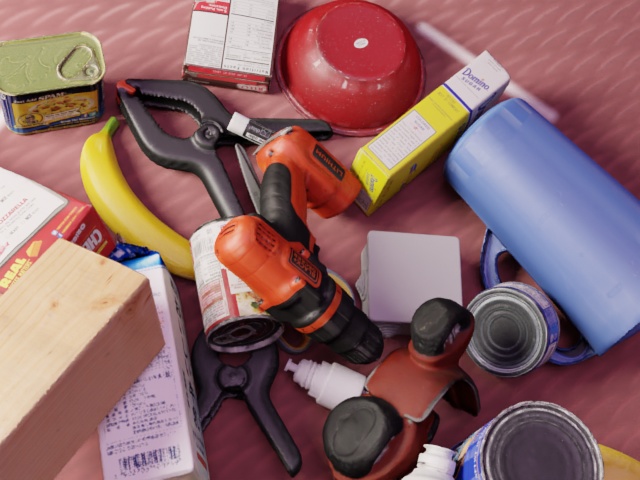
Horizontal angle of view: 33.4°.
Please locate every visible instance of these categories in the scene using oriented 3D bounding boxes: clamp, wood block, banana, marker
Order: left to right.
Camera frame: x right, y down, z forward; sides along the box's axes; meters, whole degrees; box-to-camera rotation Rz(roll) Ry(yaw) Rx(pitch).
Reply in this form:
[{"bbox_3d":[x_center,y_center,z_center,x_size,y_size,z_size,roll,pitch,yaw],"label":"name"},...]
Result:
[{"bbox_3d":[-0.215,0.108,0.783,0.090,0.091,0.205,22,54,22],"label":"wood block"},{"bbox_3d":[-0.169,-0.031,0.993,0.069,0.037,0.198,-31,76,-20],"label":"banana"},{"bbox_3d":[-0.108,-0.085,1.027,0.210,0.036,0.164,24,65,-3],"label":"clamp"},{"bbox_3d":[-0.086,0.132,0.940,0.120,0.039,0.171,-4,61,-10],"label":"clamp"},{"bbox_3d":[-0.030,-0.087,1.019,0.121,0.020,0.020,26,66,-8],"label":"marker"}]

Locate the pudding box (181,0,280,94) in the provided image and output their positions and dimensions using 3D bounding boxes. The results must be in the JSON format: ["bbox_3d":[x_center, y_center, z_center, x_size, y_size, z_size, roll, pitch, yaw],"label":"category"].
[{"bbox_3d":[-0.089,-0.209,1.081,0.090,0.039,0.113,8,69,-7],"label":"pudding box"}]

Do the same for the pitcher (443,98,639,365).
[{"bbox_3d":[0.226,-0.010,1.014,0.149,0.145,0.243,-33,73,-33],"label":"pitcher"}]

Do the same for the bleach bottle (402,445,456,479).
[{"bbox_3d":[0.066,0.290,0.852,0.068,0.103,0.250,16,73,-1],"label":"bleach bottle"}]

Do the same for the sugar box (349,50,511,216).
[{"bbox_3d":[0.105,-0.104,1.041,0.176,0.093,0.048,-37,79,-21],"label":"sugar box"}]

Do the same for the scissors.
[{"bbox_3d":[-0.021,0.005,0.996,0.096,0.016,0.202,-5,81,-20],"label":"scissors"}]

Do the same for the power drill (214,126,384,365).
[{"bbox_3d":[-0.006,0.001,0.939,0.184,0.057,0.187,42,32,-28],"label":"power drill"}]

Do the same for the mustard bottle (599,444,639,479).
[{"bbox_3d":[0.237,0.281,0.925,0.096,0.058,0.191,30,66,-2],"label":"mustard bottle"}]

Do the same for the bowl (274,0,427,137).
[{"bbox_3d":[0.036,-0.188,1.085,0.162,0.055,0.162,3,68,-8],"label":"bowl"}]

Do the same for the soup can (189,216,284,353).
[{"bbox_3d":[-0.074,0.039,0.932,0.068,0.068,0.102,-7,61,-13],"label":"soup can"}]

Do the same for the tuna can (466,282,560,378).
[{"bbox_3d":[0.174,0.083,0.980,0.086,0.086,0.033,55,28,13],"label":"tuna can"}]

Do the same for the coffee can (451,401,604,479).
[{"bbox_3d":[0.163,0.202,0.899,0.102,0.140,0.103,4,67,-9],"label":"coffee can"}]

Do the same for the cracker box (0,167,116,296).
[{"bbox_3d":[-0.306,0.015,0.896,0.214,0.072,0.164,21,63,25],"label":"cracker box"}]

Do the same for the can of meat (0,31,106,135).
[{"bbox_3d":[-0.252,-0.145,1.000,0.102,0.084,0.057,-11,70,-14],"label":"can of meat"}]
